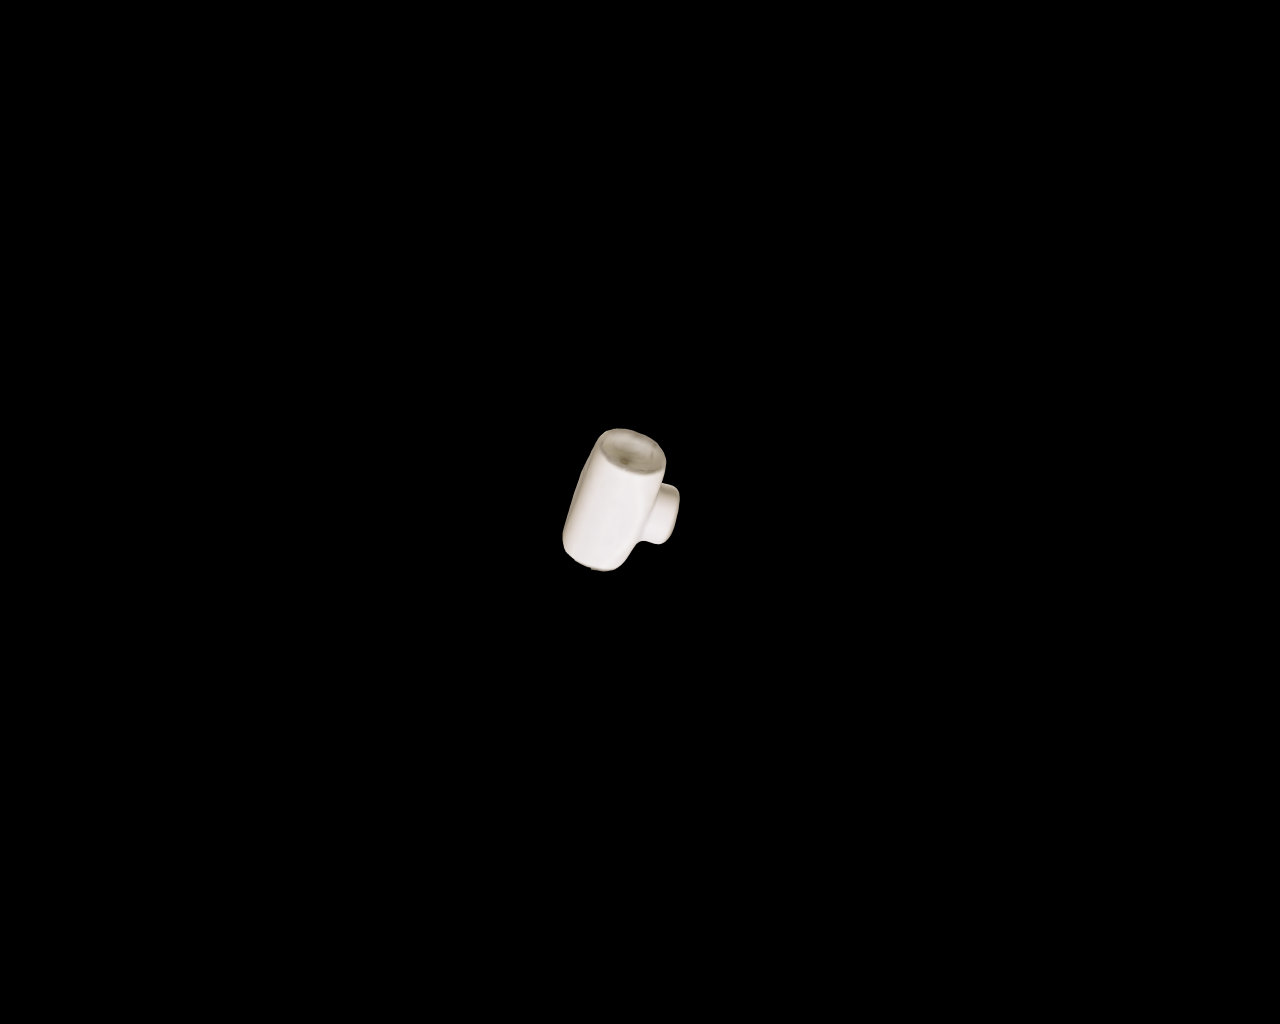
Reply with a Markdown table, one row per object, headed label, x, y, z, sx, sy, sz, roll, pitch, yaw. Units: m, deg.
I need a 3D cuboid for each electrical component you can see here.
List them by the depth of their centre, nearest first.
| label | x | y | z | sx | sy | sz | roll | pitch | yaw |
| --- | --- | --- | --- | --- | --- | --- | --- | --- | --- |
| electrical component | 0.001 | -0.003 | 0.650 | 0.079 | 0.077 | 0.044 | 15 | 36 | -11 |
